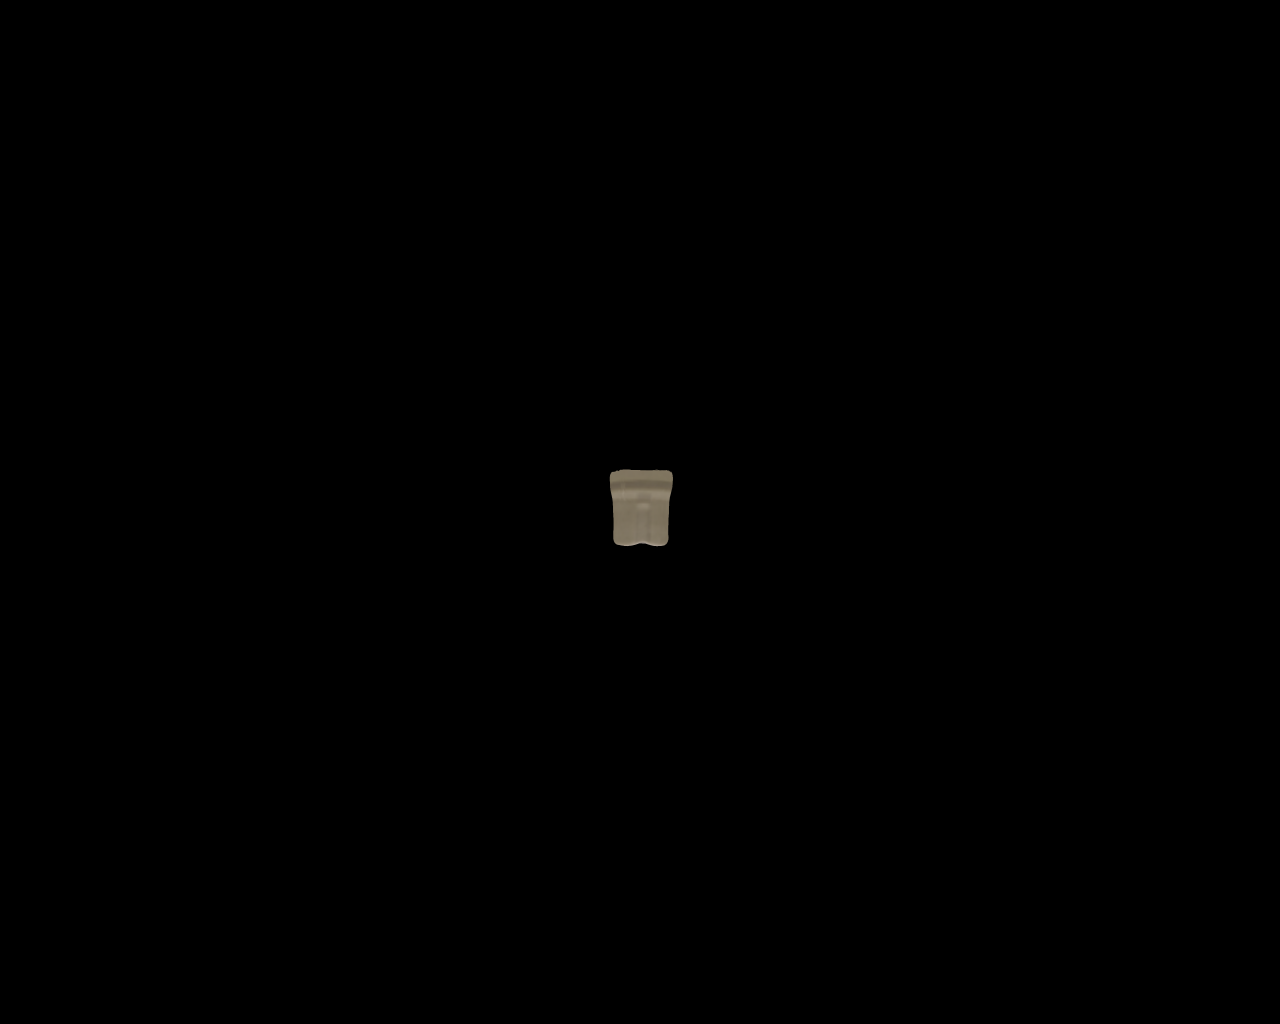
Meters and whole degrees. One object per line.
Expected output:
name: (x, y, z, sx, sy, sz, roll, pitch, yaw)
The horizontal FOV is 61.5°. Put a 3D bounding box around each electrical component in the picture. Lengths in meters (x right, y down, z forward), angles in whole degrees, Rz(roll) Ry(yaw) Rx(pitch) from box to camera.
electrical component: (0.001, -0.003, 0.650, 0.040, 0.046, 0.040, 0, -4, 0)
